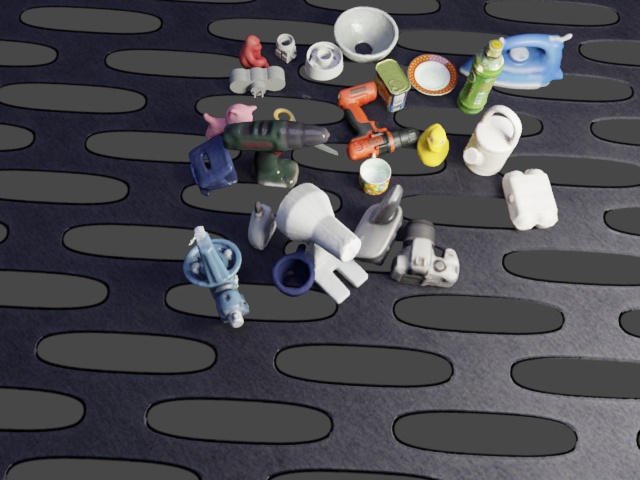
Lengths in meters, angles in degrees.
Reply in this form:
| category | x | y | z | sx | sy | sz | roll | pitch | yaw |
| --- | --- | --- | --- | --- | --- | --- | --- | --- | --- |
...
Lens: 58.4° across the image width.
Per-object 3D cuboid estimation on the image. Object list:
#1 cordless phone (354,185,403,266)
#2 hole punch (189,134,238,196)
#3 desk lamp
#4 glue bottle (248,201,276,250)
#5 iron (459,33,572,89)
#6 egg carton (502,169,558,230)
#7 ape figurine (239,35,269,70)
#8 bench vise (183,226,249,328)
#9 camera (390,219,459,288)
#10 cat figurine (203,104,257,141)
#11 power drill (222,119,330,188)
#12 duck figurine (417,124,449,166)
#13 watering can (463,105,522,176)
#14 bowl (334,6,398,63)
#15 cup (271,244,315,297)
| category | x | y | z | sx | sy | sz | roll | pitch | yaw |
| --- | --- | --- | --- | --- | --- | --- | --- | --- | --- |
| cordless phone | 0.126 | -0.035 | 1.230 | 0.094 | 0.185 | 0.148 | 22 | 69 | 7 |
| hole punch | -0.250 | -0.173 | 1.323 | 0.101 | 0.091 | 0.108 | -19 | 70 | -9 |
| desk lamp | 0.011 | 0.004 | 1.195 | 0.118 | 0.213 | 0.203 | -42 | 75 | -16 |
| glue bottle | -0.127 | -0.042 | 1.230 | 0.037 | 0.173 | 0.078 | 26 | 69 | 9 |
| iron | 0.493 | -0.468 | 1.442 | 0.258 | 0.141 | 0.118 | -1 | 68 | -3 |
| egg carton | 0.484 | -0.094 | 1.329 | 0.107 | 0.069 | 0.150 | -6 | 68 | -4 |
| ape figurine | -0.169 | -0.479 | 1.449 | 0.076 | 0.092 | 0.078 | 1 | 68 | -1 |
| bench vise | -0.197 | 0.065 | 1.159 | 0.122 | 0.220 | 0.207 | -40 | 74 | -16 |
| camera | 0.233 | 0.024 | 1.256 | 0.143 | 0.101 | 0.137 | 8 | 68 | 1 |
| cat figurine | -0.213 | -0.283 | 1.355 | 0.128 | 0.118 | 0.067 | 1 | 68 | -1 |
| power drill | -0.096 | -0.198 | 1.275 | 0.229 | 0.208 | 0.075 | 5 | 68 | 0 |
| duck figurine | 0.276 | -0.240 | 1.372 | 0.077 | 0.086 | 0.104 | 12 | 68 | 3 |
| watering can | 0.398 | -0.230 | 1.314 | 0.101 | 0.194 | 0.173 | 25 | 69 | 8 |
| bowl | 0.116 | -0.518 | 1.484 | 0.167 | 0.075 | 0.167 | 1 | 68 | -2 |
| cup | -0.053 | 0.073 | 1.228 | 0.091 | 0.095 | 0.118 | 14 | 68 | 4 |
